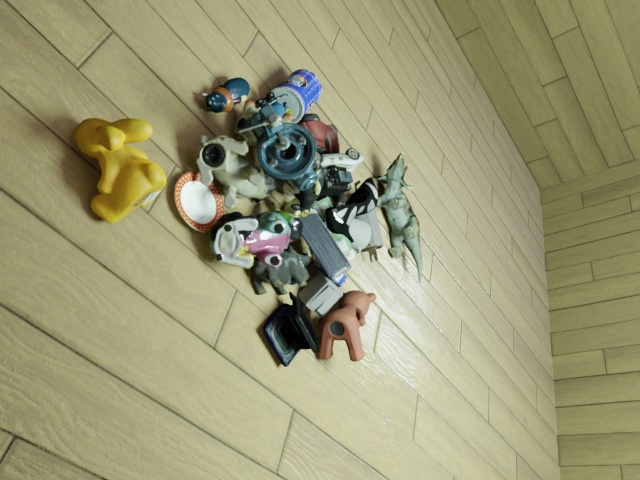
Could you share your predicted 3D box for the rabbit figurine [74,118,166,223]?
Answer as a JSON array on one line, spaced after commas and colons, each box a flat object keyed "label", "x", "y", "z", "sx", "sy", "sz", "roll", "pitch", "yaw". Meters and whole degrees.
[{"label": "rabbit figurine", "x": -0.350, "y": -0.137, "z": 0.907, "sx": 0.173, "sy": 0.162, "sz": 0.122, "roll": 51, "pitch": 49, "yaw": 2}]

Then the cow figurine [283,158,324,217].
[{"label": "cow figurine", "x": -0.033, "y": -0.107, "z": 1.225, "sx": 0.068, "sy": 0.167, "sz": 0.098, "roll": -16, "pitch": 44, "yaw": -32}]

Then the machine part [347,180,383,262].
[{"label": "machine part", "x": 0.131, "y": -0.054, "z": 1.568, "sx": 0.079, "sy": 0.079, "sz": 0.243, "roll": 2, "pitch": 72, "yaw": -54}]

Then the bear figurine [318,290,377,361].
[{"label": "bear figurine", "x": 0.071, "y": 0.204, "z": 1.336, "sx": 0.196, "sy": 0.120, "sz": 0.131, "roll": -30, "pitch": 116, "yaw": -68}]

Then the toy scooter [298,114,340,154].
[{"label": "toy scooter", "x": 0.005, "y": -0.270, "z": 1.501, "sx": 0.183, "sy": 0.075, "sz": 0.135, "roll": 7, "pitch": 70, "yaw": -58}]

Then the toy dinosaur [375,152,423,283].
[{"label": "toy dinosaur", "x": 0.266, "y": -0.074, "z": 1.738, "sx": 0.192, "sy": 0.131, "sz": 0.404, "roll": -36, "pitch": 110, "yaw": -54}]

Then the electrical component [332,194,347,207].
[{"label": "electrical component", "x": 0.052, "y": -0.128, "z": 1.542, "sx": 0.063, "sy": 0.021, "sz": 0.094, "roll": 63, "pitch": 35, "yaw": -12}]

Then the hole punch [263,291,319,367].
[{"label": "hole punch", "x": -0.063, "y": 0.203, "z": 1.191, "sx": 0.142, "sy": 0.092, "sz": 0.116, "roll": 60, "pitch": 7, "yaw": -13}]

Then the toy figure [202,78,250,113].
[{"label": "toy figure", "x": -0.215, "y": -0.328, "z": 1.235, "sx": 0.154, "sy": 0.064, "sz": 0.057, "roll": -53, "pitch": 146, "yaw": -48}]

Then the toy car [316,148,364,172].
[{"label": "toy car", "x": 0.028, "y": -0.202, "z": 1.442, "sx": 0.202, "sy": 0.073, "sz": 0.056, "roll": -9, "pitch": 72, "yaw": -28}]

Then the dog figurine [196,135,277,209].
[{"label": "dog figurine", "x": -0.181, "y": -0.156, "z": 1.174, "sx": 0.172, "sy": 0.121, "sz": 0.190, "roll": 63, "pitch": 9, "yaw": -5}]

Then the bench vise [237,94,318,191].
[{"label": "bench vise", "x": -0.087, "y": -0.211, "z": 1.079, "sx": 0.223, "sy": 0.129, "sz": 0.240, "roll": 63, "pitch": -1, "yaw": 13}]

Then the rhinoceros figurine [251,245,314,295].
[{"label": "rhinoceros figurine", "x": -0.084, "y": 0.065, "z": 1.230, "sx": 0.190, "sy": 0.073, "sz": 0.112, "roll": -5, "pitch": 68, "yaw": -53}]

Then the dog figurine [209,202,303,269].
[{"label": "dog figurine", "x": -0.131, "y": -0.020, "z": 1.158, "sx": 0.219, "sy": 0.192, "sz": 0.108, "roll": -98, "pitch": -170, "yaw": -75}]

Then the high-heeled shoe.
[{"label": "high-heeled shoe", "x": 0.077, "y": -0.107, "z": 1.396, "sx": 0.145, "sy": 0.086, "sz": 0.249, "roll": 53, "pitch": 43, "yaw": -40}]

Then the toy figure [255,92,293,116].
[{"label": "toy figure", "x": -0.097, "y": -0.279, "z": 1.358, "sx": 0.089, "sy": 0.082, "sz": 0.180, "roll": -28, "pitch": 94, "yaw": -55}]

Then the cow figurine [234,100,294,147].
[{"label": "cow figurine", "x": -0.107, "y": -0.234, "z": 1.256, "sx": 0.195, "sy": 0.085, "sz": 0.127, "roll": 21, "pitch": 65, "yaw": 0}]

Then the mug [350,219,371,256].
[{"label": "mug", "x": 0.075, "y": -0.012, "z": 1.477, "sx": 0.107, "sy": 0.081, "sz": 0.109, "roll": 18, "pitch": 64, "yaw": -33}]

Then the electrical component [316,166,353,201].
[{"label": "electrical component", "x": 0.016, "y": -0.147, "z": 1.403, "sx": 0.115, "sy": 0.134, "sz": 0.058, "roll": -7, "pitch": 80, "yaw": -53}]

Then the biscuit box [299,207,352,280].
[{"label": "biscuit box", "x": -0.003, "y": -0.004, "z": 1.301, "sx": 0.203, "sy": 0.063, "sz": 0.059, "roll": 57, "pitch": 1, "yaw": 19}]
